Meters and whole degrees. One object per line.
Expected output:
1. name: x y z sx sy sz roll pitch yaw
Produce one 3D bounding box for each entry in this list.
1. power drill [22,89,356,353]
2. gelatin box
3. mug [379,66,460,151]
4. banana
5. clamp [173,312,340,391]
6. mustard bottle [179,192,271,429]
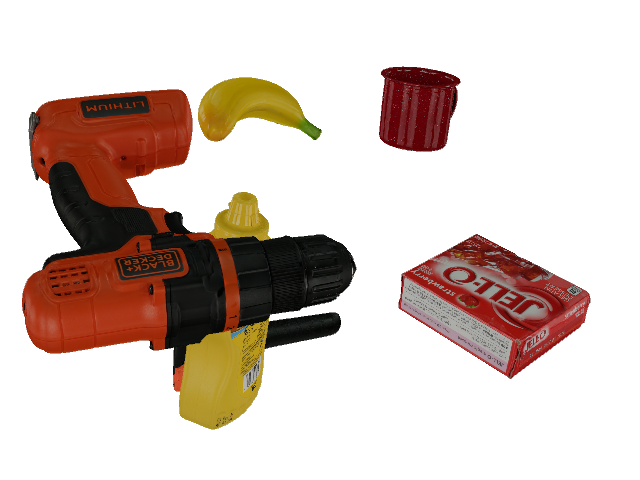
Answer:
1. power drill: -0.090 -0.017 0.631 0.184 0.057 0.188 -7 41 -19
2. gelatin box: 0.104 0.036 0.641 0.073 0.030 0.089 -26 43 -38
3. mug: 0.121 -0.157 1.264 0.093 0.081 0.117 23 28 37
4. banana: -0.063 -0.120 0.962 0.070 0.037 0.197 37 22 19
5. clamp: -0.083 0.104 1.147 0.165 0.036 0.209 14 29 18
6. mustard bottle: -0.069 0.049 0.838 0.058 0.192 0.096 20 33 16
